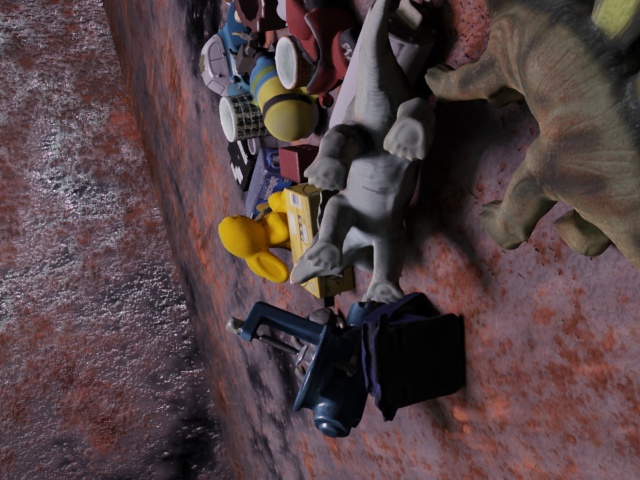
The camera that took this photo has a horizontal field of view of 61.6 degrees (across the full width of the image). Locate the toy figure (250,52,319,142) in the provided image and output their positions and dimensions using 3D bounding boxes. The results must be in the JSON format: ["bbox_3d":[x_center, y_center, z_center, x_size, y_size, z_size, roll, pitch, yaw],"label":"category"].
[{"bbox_3d":[-0.067,-0.230,0.867,0.180,0.089,0.082,60,160,28],"label":"toy figure"}]

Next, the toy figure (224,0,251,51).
[{"bbox_3d":[-0.147,-0.425,0.982,0.064,0.058,0.154,-10,89,60],"label":"toy figure"}]

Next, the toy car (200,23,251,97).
[{"bbox_3d":[-0.183,-0.342,1.054,0.109,0.103,0.161,2,107,65],"label":"toy car"}]

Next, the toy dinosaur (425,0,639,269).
[{"bbox_3d":[0.192,-0.065,0.347,0.471,0.105,0.198,67,155,22],"label":"toy dinosaur"}]

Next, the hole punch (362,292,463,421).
[{"bbox_3d":[0.103,0.133,0.662,0.092,0.116,0.142,-136,38,-64],"label":"hole punch"}]

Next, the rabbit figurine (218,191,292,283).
[{"bbox_3d":[-0.093,-0.009,0.949,0.122,0.173,0.162,16,113,60],"label":"rabbit figurine"}]

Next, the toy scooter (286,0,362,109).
[{"bbox_3d":[0.004,-0.256,0.712,0.184,0.075,0.135,61,153,22],"label":"toy scooter"}]

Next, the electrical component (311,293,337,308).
[{"bbox_3d":[0.005,0.090,0.968,0.094,0.021,0.063,33,133,57],"label":"electrical component"}]

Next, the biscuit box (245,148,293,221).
[{"bbox_3d":[-0.100,-0.098,1.043,0.202,0.059,0.063,120,144,-59],"label":"biscuit box"}]

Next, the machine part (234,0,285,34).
[{"bbox_3d":[-0.097,-0.426,0.868,0.179,0.056,0.179,166,90,-68],"label":"machine part"}]

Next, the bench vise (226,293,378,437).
[{"bbox_3d":[-0.005,0.138,0.736,0.128,0.241,0.223,107,-175,-62],"label":"bench vise"}]

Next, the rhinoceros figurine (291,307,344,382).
[{"bbox_3d":[0.000,0.204,0.981,0.112,0.073,0.190,-135,38,-53],"label":"rhinoceros figurine"}]

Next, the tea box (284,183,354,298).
[{"bbox_3d":[-0.002,-0.003,0.873,0.098,0.068,0.169,31,132,60],"label":"tea box"}]

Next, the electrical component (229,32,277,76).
[{"bbox_3d":[-0.120,-0.329,0.951,0.102,0.078,0.045,141,126,-71],"label":"electrical component"}]

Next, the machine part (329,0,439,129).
[{"bbox_3d":[0.066,-0.179,0.607,0.079,0.079,0.243,65,155,25],"label":"machine part"}]

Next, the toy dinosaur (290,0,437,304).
[{"bbox_3d":[0.058,-0.079,0.566,0.192,0.131,0.404,-77,0,-49],"label":"toy dinosaur"}]

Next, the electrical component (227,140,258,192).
[{"bbox_3d":[-0.148,-0.170,1.128,0.134,0.058,0.115,129,125,-62],"label":"electrical component"}]
